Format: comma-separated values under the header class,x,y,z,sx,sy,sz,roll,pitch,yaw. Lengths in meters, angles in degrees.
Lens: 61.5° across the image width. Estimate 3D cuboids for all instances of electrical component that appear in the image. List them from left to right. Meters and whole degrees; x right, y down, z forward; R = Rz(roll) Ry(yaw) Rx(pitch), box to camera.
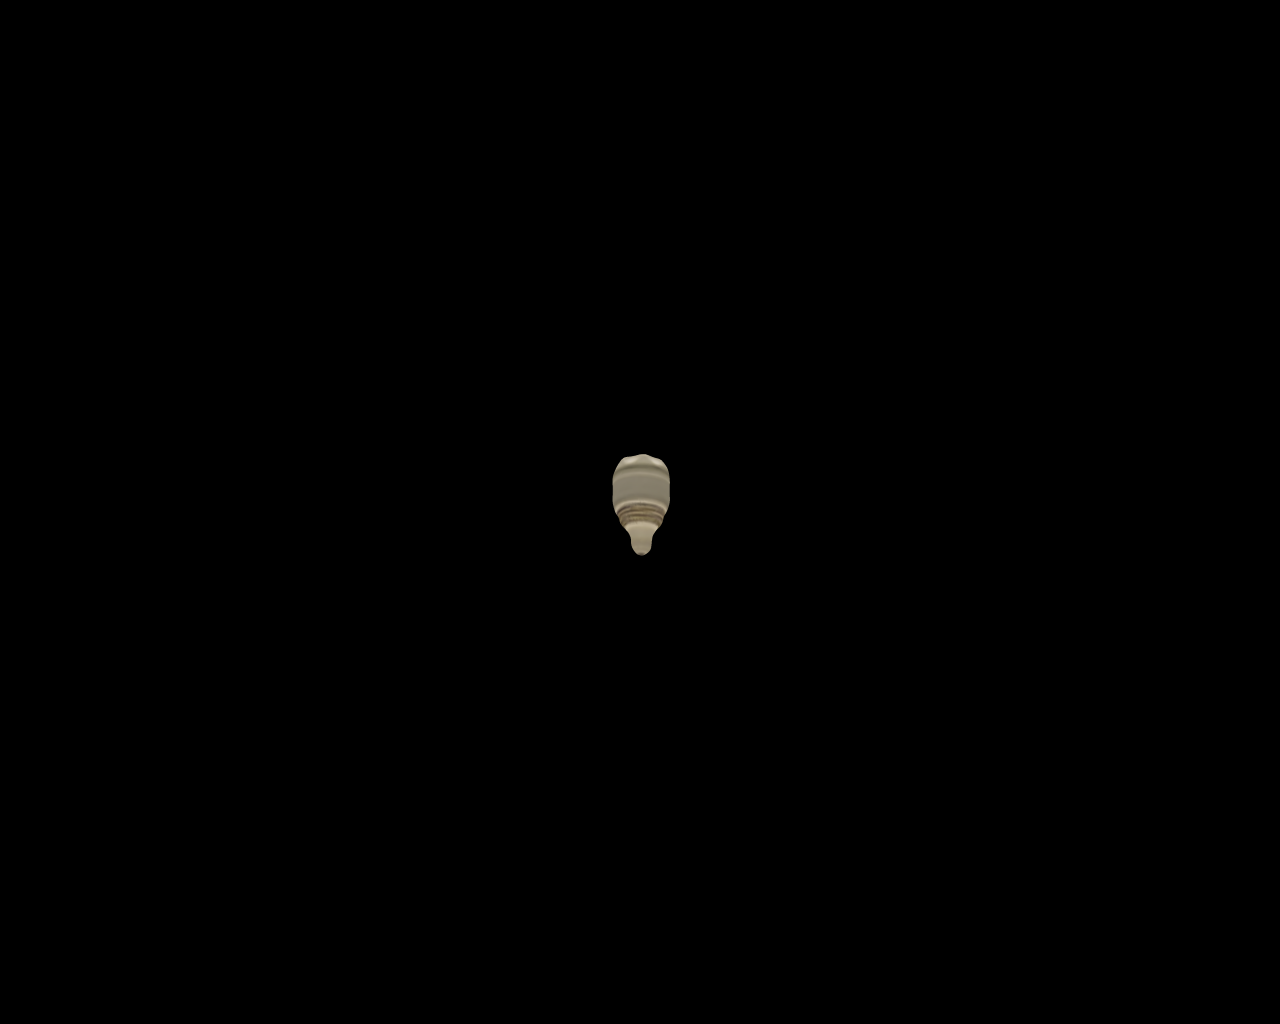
class,x,y,z,sx,sy,sz,roll,pitch,yaw
electrical component,0.001,-0.003,0.650,0.035,0.061,0.035,0,-22,0
